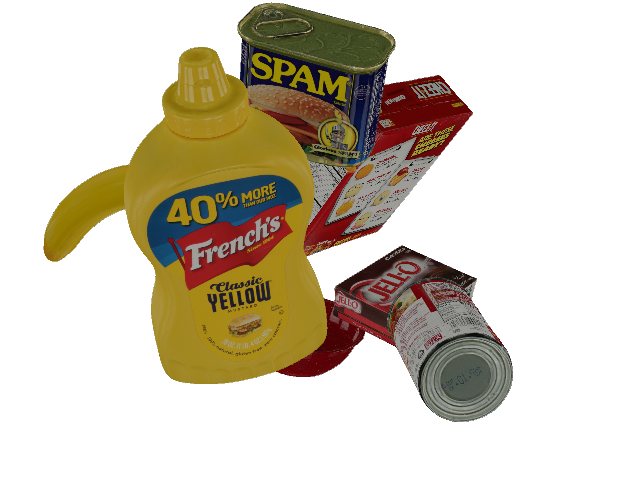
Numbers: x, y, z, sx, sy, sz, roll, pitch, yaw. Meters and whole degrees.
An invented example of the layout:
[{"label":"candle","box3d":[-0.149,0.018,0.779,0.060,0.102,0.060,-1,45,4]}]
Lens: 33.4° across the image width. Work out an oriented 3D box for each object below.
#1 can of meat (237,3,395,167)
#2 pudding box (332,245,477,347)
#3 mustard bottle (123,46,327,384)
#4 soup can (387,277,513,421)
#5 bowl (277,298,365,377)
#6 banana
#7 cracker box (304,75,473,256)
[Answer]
[{"label":"can of meat","box3d":[-0.007,-0.103,0.724,0.102,0.084,0.057,17,41,12]},{"label":"pudding box","box3d":[0.080,0.053,1.009,0.090,0.039,0.113,26,34,30]},{"label":"mustard bottle","box3d":[-0.050,-0.012,0.551,0.096,0.192,0.058,-11,40,-8]},{"label":"soup can","box3d":[0.091,0.076,0.764,0.068,0.068,0.102,0,20,-9]},{"label":"bowl","box3d":[-0.027,0.125,1.336,0.162,0.055,0.162,6,22,-2]},{"label":"banana","box3d":[-0.186,-0.029,0.957,0.198,0.069,0.037,-14,17,28]},{"label":"cracker box","box3d":[0.048,-0.082,1.197,0.163,0.072,0.214,-18,-27,-45]}]
